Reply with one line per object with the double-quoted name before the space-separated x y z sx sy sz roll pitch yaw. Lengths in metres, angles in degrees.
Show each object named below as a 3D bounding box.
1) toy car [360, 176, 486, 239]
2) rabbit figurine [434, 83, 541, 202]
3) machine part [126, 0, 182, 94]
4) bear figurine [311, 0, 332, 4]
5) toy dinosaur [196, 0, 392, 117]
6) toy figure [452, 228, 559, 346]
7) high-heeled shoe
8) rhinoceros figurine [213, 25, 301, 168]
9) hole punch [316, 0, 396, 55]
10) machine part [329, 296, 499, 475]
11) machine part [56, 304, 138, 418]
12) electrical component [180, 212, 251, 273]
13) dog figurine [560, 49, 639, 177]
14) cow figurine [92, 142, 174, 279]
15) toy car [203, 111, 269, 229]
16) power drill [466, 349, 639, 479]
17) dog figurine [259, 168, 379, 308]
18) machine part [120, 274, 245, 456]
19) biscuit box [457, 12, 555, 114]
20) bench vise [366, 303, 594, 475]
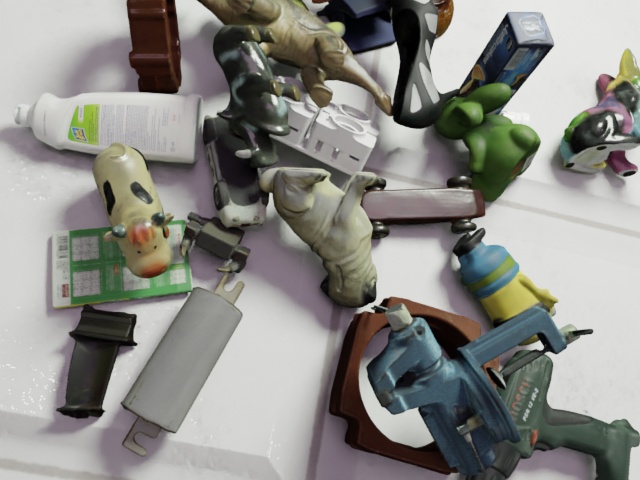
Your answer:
"toy car" 0.152 -0.050 0.825 0.202 0.053 0.089 -3 76 -7
"rabbit figurine" 0.246 -0.166 0.846 0.121 0.159 0.170 -44 68 -11
"machine part" -0.237 -0.299 0.775 0.056 0.179 0.179 -3 71 -8
"bear figurine" -0.039 -0.464 0.901 0.120 0.196 0.131 -43 123 -29
"toy dinosaur" -0.080 -0.325 0.816 0.471 0.105 0.198 33 29 -3
"toy figure" 0.264 0.072 0.789 0.089 0.082 0.180 -41 90 -2
"high-heeled shoe" 0.121 -0.284 0.814 0.145 0.086 0.248 -25 83 -28
"rhinoceros figurine" -0.091 -0.190 0.715 0.112 0.073 0.190 -11 102 23
"hole punch" 0.078 -0.397 0.917 0.142 0.092 0.116 -22 73 -14
"machine part" 0.124 0.191 0.717 0.201 0.087 0.201 17 67 -5
"machine part" -0.283 0.154 0.679 0.084 0.039 0.139 14 67 -11
"electrical component" -0.146 0.005 0.745 0.102 0.078 0.045 24 110 -9
"dog figurine" 0.502 -0.225 0.928 0.192 0.108 0.219 7 65 -5
"cow figurine" -0.239 -0.040 0.694 0.085 0.127 0.195 -19 68 -14
"toy car" -0.125 -0.108 0.784 0.073 0.056 0.202 -6 61 -19
"power drill" 0.313 0.282 0.731 0.207 0.086 0.232 21 66 5
"dog figurine" 0.000 -0.001 0.739 0.172 0.121 0.190 7 100 11
"machine part" -0.171 0.149 0.681 0.079 0.079 0.243 29 69 0
"biscuit box" 0.283 -0.265 0.844 0.059 0.202 0.063 -6 71 -11
"bench vise" 0.182 0.143 0.625 0.241 0.129 0.223 -29 86 -1
